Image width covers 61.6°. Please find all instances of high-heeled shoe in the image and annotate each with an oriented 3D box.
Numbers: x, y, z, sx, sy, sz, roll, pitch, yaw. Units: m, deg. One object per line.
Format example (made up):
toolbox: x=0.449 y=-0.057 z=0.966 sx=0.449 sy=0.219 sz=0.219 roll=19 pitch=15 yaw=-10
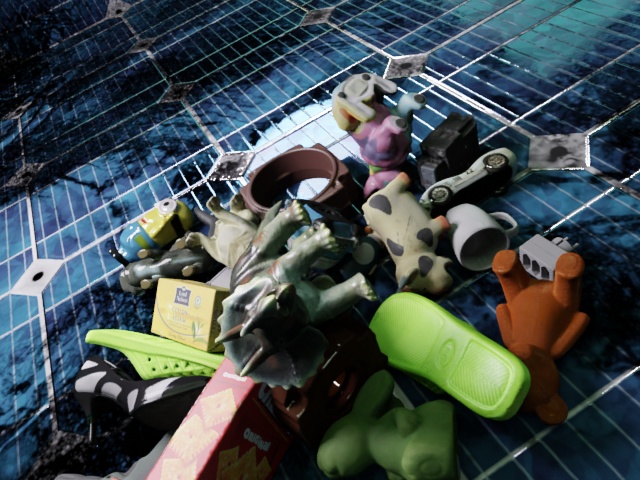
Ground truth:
high-heeled shoe: x=-0.249 y=0.193 z=0.759 sx=0.249 sy=0.086 sz=0.145 roll=-24 pitch=48 yaw=15

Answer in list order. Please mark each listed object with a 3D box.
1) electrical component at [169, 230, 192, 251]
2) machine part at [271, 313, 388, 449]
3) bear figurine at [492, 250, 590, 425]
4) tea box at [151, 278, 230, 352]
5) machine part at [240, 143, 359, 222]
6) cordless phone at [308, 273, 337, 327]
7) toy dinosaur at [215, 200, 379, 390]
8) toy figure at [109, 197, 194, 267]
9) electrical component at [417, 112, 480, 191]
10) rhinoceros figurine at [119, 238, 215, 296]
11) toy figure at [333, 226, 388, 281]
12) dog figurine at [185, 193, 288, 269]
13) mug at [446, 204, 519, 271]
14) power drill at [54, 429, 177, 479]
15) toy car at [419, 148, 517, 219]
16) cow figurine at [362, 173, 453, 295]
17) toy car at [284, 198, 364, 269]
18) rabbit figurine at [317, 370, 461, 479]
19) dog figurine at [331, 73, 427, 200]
electrical component: x=-0.276 y=0.020 z=1.095 sx=0.063 sy=0.021 sz=0.094 roll=9 pitch=53 yaw=30
machine part: x=0.016 y=0.187 z=0.706 sx=0.056 sy=0.179 sz=0.179 roll=26 pitch=62 yaw=37
bear figurine: x=0.269 y=0.123 z=0.690 sx=0.120 sy=0.131 sz=0.196 roll=4 pitch=44 yaw=37
tea box: x=-0.201 y=0.120 z=0.882 sx=0.170 sy=0.068 sz=0.098 roll=3 pitch=85 yaw=45
machine part: x=-0.043 y=-0.094 z=1.060 sx=0.201 sy=0.087 sz=0.201 roll=-32 pitch=44 yaw=-7
cordless phone: x=-0.019 y=0.108 z=0.784 sx=0.089 sy=0.184 sz=0.146 roll=46 pitch=72 yaw=1
toy dinosaur: x=-0.060 y=0.055 z=0.703 sx=0.192 sy=0.131 sz=0.405 roll=-36 pitch=20 yaw=-5
toy figure: x=-0.348 y=-0.015 z=1.120 sx=0.180 sy=0.089 sz=0.082 roll=-44 pitch=60 yaw=-9
electrical component: x=0.233 y=-0.146 z=0.971 sx=0.058 sy=0.114 sz=0.134 roll=22 pitch=60 yaw=42
rhinoceros figurine: x=-0.294 y=0.051 z=1.008 sx=0.190 sy=0.112 sz=0.073 roll=-18 pitch=86 yaw=12
toy figure: x=0.090 y=0.011 z=0.922 sx=0.154 sy=0.064 sz=0.058 roll=-44 pitch=22 yaw=-15
dog figurine: x=-0.110 y=0.018 z=0.938 sx=0.191 sy=0.172 sz=0.121 roll=34 pitch=109 yaw=13
mug: x=0.254 y=-0.018 z=0.865 sx=0.110 sy=0.080 sz=0.107 roll=-27 pitch=34 yaw=4
power drill: x=-0.253 y=0.313 z=0.763 sx=0.232 sy=0.085 sz=0.207 roll=14 pitch=51 yaw=34
toy car: x=0.256 y=-0.088 z=0.934 sx=0.202 sy=0.073 sz=0.056 roll=-30 pitch=47 yaw=-7
cow figurine: x=0.141 y=0.004 z=0.854 sx=0.127 sy=0.085 sz=0.195 roll=-34 pitch=74 yaw=-9
toy car: x=-0.002 y=-0.003 z=0.901 sx=0.162 sy=0.109 sz=0.102 roll=42 pitch=117 yaw=52
rabbit figurine: x=0.080 y=0.240 z=0.658 sx=0.170 sy=0.121 sz=0.159 roll=-6 pitch=39 yaw=15
dog figurine: x=0.098 y=-0.174 z=0.981 sx=0.192 sy=0.219 sz=0.108 roll=26 pitch=57 yaw=9
